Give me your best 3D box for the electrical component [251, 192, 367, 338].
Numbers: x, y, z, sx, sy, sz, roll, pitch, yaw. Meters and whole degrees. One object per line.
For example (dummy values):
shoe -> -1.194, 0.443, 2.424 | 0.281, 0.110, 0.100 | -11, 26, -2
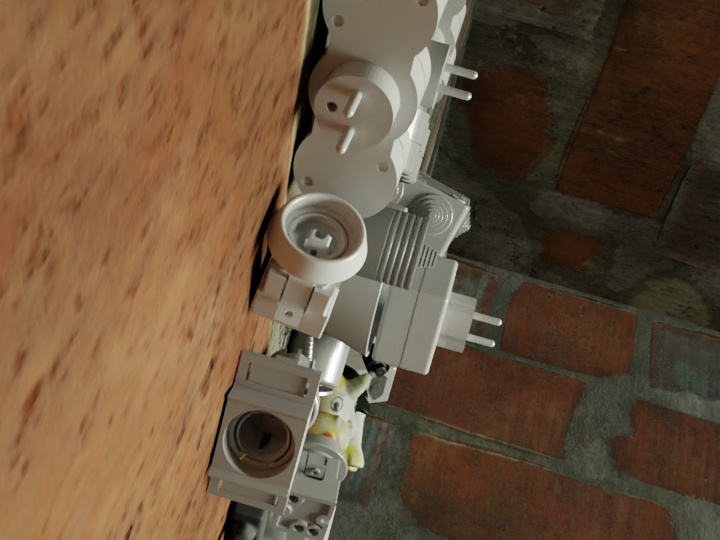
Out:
electrical component -> -0.024, -0.005, 0.518 | 0.055, 0.048, 0.066 | 114, -4, -52

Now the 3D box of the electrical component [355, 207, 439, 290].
electrical component -> 0.006, -0.017, 0.622 | 0.043, 0.081, 0.043 | 16, 90, -86

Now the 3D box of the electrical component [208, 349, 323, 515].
electrical component -> -0.048, 0.081, 0.563 | 0.064, 0.042, 0.081 | -63, 169, -75

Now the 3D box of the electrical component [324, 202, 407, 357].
electrical component -> 0.000, 0.000, 0.698 | 0.099, 0.064, 0.099 | -155, -90, -84

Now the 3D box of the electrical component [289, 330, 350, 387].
electrical component -> -0.026, 0.046, 0.751 | 0.040, 0.040, 0.078 | 80, 26, -82

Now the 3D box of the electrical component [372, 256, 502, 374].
electrical component -> 0.054, 0.032, 0.711 | 0.047, 0.077, 0.065 | -69, 173, -53

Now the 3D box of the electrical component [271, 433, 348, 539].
electrical component -> -0.035, 0.146, 0.739 | 0.055, 0.048, 0.066 | -79, -175, -50

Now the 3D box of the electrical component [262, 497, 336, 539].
electrical component -> -0.061, 0.208, 0.763 | 0.096, 0.062, 0.061 | -69, 174, -51

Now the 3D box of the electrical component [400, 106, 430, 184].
electrical component -> 0.020, -0.100, 0.694 | 0.138, 0.052, 0.073 | -17, 123, -86

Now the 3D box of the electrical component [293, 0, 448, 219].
electrical component -> 0.001, -0.080, 0.496 | 0.073, 0.052, 0.138 | -69, 174, -52

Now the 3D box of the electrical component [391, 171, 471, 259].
electrical component -> 0.036, -0.051, 0.817 | 0.048, 0.100, 0.099 | -62, 179, 10

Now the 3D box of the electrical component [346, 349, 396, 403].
electrical component -> -0.012, 0.080, 0.982 | 0.076, 0.066, 0.047 | -111, -156, -43

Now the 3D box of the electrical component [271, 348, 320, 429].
electrical component -> -0.042, 0.069, 0.620 | 0.046, 0.040, 0.040 | -80, -175, -72

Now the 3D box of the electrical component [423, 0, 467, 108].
electrical component -> 0.040, -0.160, 0.738 | 0.138, 0.052, 0.073 | 100, 7, -56

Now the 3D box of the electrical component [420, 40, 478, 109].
electrical component -> 0.029, -0.112, 0.600 | 0.052, 0.074, 0.138 | 102, 6, -50
